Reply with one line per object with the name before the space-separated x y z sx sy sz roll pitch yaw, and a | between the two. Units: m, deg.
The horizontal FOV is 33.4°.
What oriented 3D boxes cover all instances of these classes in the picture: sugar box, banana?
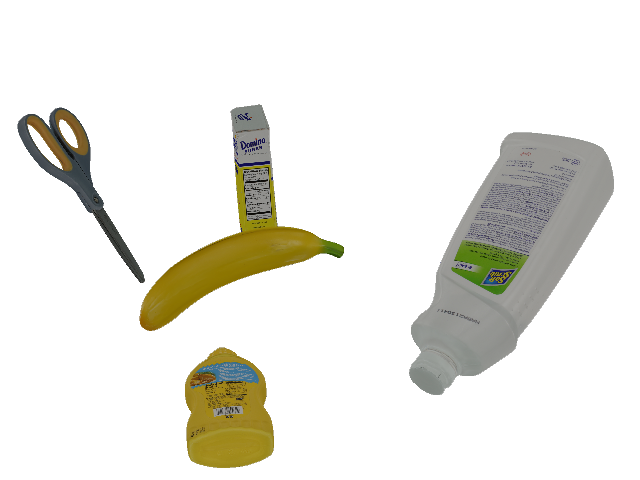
sugar box | -0.080 -0.066 1.289 0.048 0.176 0.093 -9 25 -5
banana | -0.081 0.029 0.901 0.198 0.037 0.069 -20 -48 17

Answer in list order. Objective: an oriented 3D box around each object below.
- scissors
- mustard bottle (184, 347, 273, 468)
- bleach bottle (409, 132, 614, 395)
scissors | -0.232 -0.056 1.093 0.016 0.201 0.096 -25 27 27
mustard bottle | -0.110 0.184 1.249 0.096 0.058 0.191 -5 29 -6
bleach bottle | 0.137 0.017 0.835 0.103 0.068 0.250 12 49 37
